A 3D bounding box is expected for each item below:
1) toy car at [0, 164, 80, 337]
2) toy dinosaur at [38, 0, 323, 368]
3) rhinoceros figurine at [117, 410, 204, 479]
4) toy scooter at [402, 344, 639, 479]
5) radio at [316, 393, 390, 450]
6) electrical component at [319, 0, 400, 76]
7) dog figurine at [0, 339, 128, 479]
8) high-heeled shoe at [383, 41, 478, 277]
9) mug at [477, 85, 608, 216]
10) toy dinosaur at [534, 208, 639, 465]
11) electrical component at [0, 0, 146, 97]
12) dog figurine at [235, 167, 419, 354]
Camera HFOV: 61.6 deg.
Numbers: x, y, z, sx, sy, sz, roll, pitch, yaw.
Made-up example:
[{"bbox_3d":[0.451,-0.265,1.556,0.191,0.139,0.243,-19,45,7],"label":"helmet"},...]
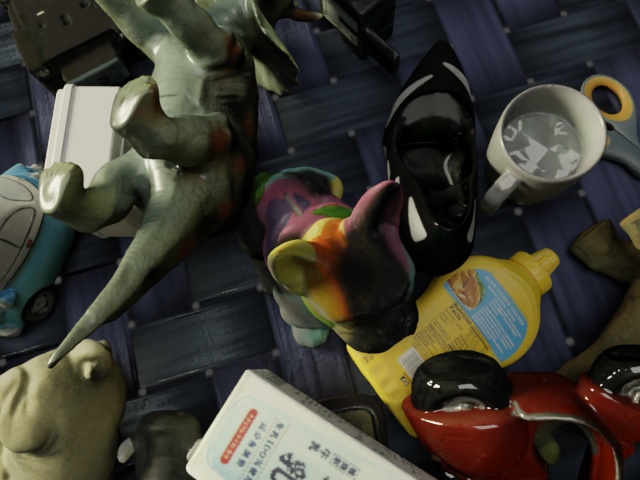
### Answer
[{"bbox_3d":[-0.287,0.001,0.480,0.109,0.103,0.161,25,80,9],"label":"toy car"},{"bbox_3d":[-0.100,-0.094,0.443,0.131,0.192,0.404,-2,72,38],"label":"toy dinosaur"},{"bbox_3d":[-0.118,0.225,0.404,0.073,0.112,0.190,1,83,6],"label":"rhinoceros figurine"},{"bbox_3d":[0.154,0.146,0.377,0.184,0.075,0.135,-6,100,15],"label":"toy scooter"},{"bbox_3d":[-0.003,0.240,0.409,0.131,0.073,0.229,-7,73,1],"label":"radio"},{"bbox_3d":[0.047,-0.221,0.529,0.048,0.074,0.119,-42,72,-7],"label":"electrical component"},{"bbox_3d":[-0.181,0.187,0.401,0.172,0.121,0.190,-41,75,38],"label":"dog figurine"},{"bbox_3d":[0.099,-0.089,0.454,0.086,0.145,0.248,4,77,4],"label":"high-heeled shoe"},{"bbox_3d":[0.177,-0.061,0.461,0.081,0.107,0.109,36,84,13],"label":"mug"},{"bbox_3d":[0.303,0.056,0.424,0.471,0.105,0.198,-32,79,6],"label":"toy dinosaur"},{"bbox_3d":[-0.250,-0.213,0.557,0.115,0.058,0.134,-31,75,-3],"label":"electrical component"},{"bbox_3d":[-0.001,-0.001,0.401,0.108,0.219,0.191,-29,76,-8],"label":"dog figurine"}]
